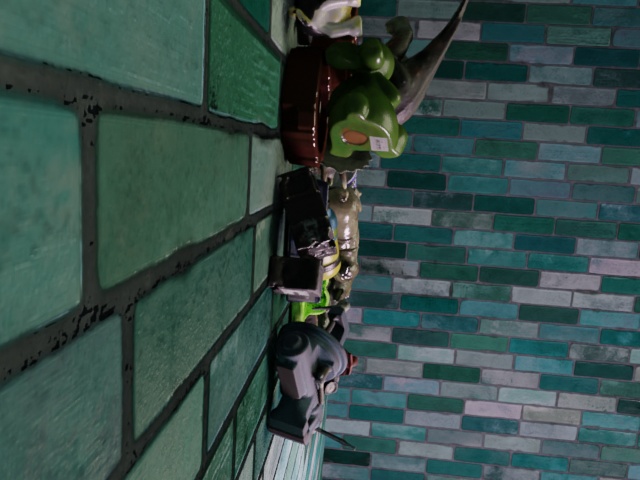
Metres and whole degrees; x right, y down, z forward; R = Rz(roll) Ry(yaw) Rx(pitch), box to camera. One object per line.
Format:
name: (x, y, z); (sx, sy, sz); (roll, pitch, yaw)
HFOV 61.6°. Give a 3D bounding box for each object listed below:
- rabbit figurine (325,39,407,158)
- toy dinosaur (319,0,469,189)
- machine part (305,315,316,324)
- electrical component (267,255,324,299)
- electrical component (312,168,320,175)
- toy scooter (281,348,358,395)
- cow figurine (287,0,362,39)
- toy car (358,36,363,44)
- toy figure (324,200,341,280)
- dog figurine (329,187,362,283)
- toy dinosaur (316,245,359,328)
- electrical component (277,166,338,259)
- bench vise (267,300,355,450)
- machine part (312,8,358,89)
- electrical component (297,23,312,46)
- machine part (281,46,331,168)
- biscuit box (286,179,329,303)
rabbit figurine: (0.060, -0.226, 0.791); (0.159, 0.121, 0.170); (49, 46, -58)
toy dinosaur: (0.098, -0.234, 0.914); (0.405, 0.131, 0.192); (-32, -120, 39)
machine part: (-0.023, 0.146, 1.234); (0.139, 0.039, 0.084); (-81, 180, -61)
electrical component: (-0.031, 0.057, 0.783); (0.119, 0.075, 0.047); (58, 37, -76)
electrical component: (-0.005, -0.187, 1.115); (0.078, 0.045, 0.102); (-140, -129, -59)
toy scooter: (0.003, 0.244, 1.019); (0.184, 0.135, 0.075); (-69, 164, -72)
cow figurine: (-0.003, -0.336, 0.754); (0.167, 0.098, 0.068); (-109, -171, -48)
toy car: (0.052, -0.437, 1.328); (0.103, 0.109, 0.161); (-177, -100, -72)
toy figure: (-0.002, -0.001, 1.011); (0.082, 0.089, 0.180); (-65, 163, -54)
dog figurine: (0.054, -0.009, 1.202); (0.172, 0.121, 0.190); (71, 6, -76)
toy dinosaur: (0.050, 0.086, 1.460); (0.198, 0.105, 0.471); (106, -4, -47)
electrical component: (-0.017, -0.031, 0.781); (0.134, 0.058, 0.115); (73, 3, -78)
bench vise: (-0.002, 0.201, 0.878); (0.241, 0.129, 0.223); (-55, 135, -45)
machine part: (0.029, -0.369, 1.090); (0.201, 0.087, 0.200); (-78, 171, -53)
electrical component: (-0.023, -0.338, 0.842); (0.063, 0.021, 0.094); (90, 6, -51)
machine part: (-0.020, -0.199, 0.807); (0.179, 0.056, 0.179); (4, 91, -85)
biscuit box: (-0.023, -0.001, 0.890); (0.063, 0.059, 0.202); (-106, -160, -81)
